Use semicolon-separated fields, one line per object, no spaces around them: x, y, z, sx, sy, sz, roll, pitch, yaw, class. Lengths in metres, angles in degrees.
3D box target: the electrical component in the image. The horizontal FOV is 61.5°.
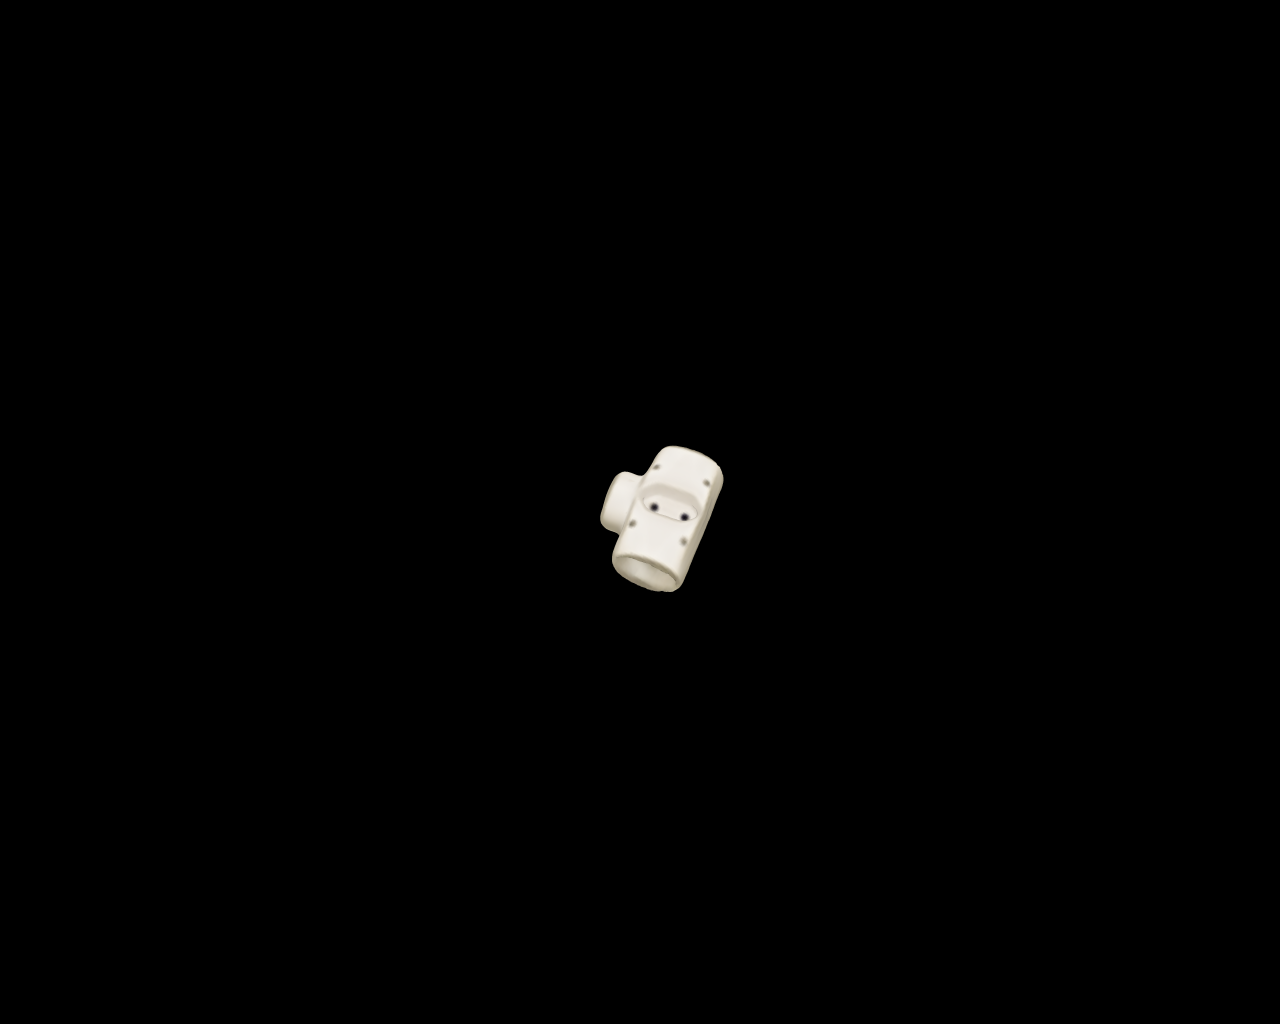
0.001;-0.003;0.650;0.079;0.077;0.043;20;-24;9;electrical component
